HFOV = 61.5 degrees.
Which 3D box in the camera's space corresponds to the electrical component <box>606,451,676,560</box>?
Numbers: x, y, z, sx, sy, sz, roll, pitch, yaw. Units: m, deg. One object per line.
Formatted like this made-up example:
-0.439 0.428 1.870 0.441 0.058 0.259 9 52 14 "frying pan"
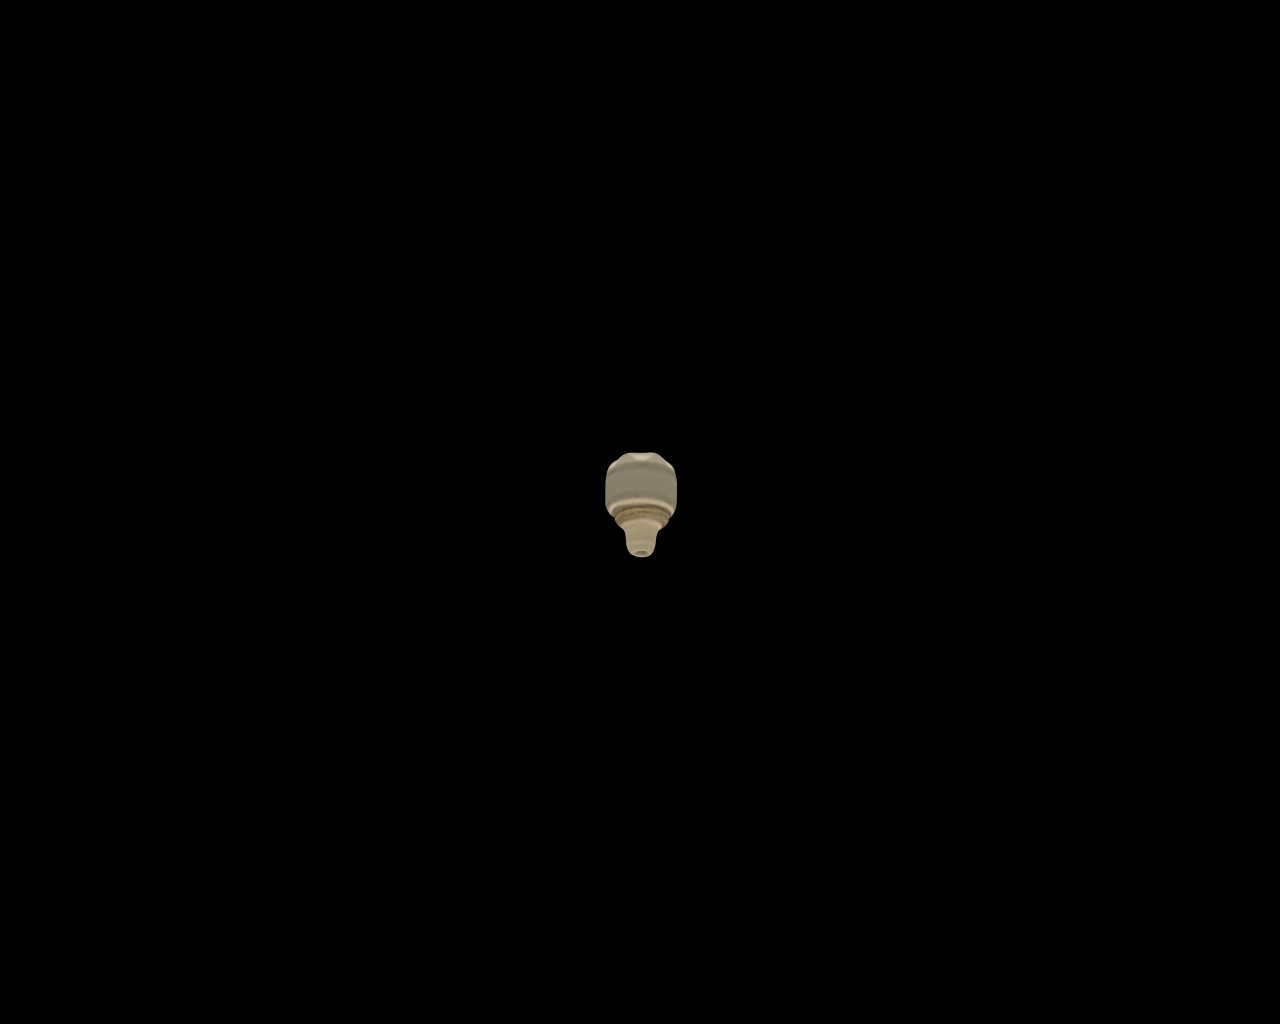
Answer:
0.001 -0.003 0.650 0.043 0.062 0.043 0 -23 0 "electrical component"
